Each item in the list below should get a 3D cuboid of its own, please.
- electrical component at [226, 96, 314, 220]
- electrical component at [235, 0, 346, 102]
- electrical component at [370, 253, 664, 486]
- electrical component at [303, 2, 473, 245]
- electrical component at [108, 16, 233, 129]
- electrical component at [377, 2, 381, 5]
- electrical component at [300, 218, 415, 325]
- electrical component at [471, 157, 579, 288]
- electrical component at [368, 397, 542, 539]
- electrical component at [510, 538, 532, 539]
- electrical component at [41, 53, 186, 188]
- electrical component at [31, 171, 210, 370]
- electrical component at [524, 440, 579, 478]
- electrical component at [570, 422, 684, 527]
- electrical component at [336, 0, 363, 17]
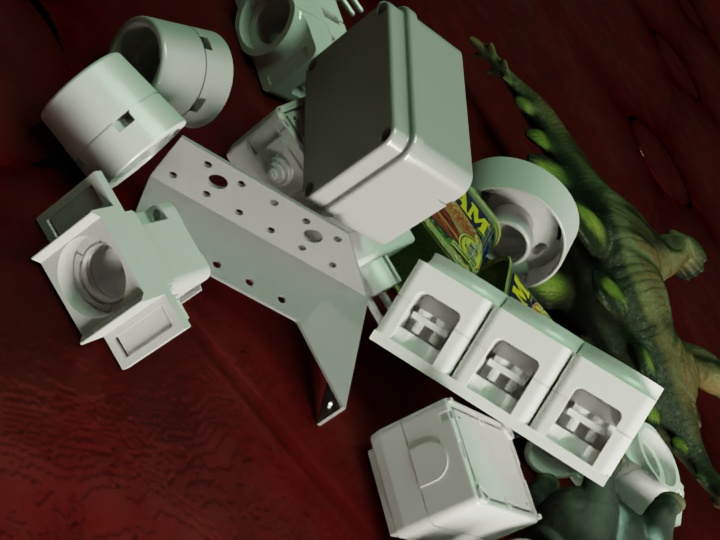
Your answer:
[{"bbox_3d":[-0.034,-0.065,0.651,0.061,0.061,0.096,57,37,-1],"label":"electrical component"},{"bbox_3d":[-0.046,-0.163,0.730,0.056,0.050,0.089,15,50,-51],"label":"electrical component"},{"bbox_3d":[0.092,0.055,0.623,0.150,0.061,0.089,32,1,16],"label":"electrical component"},{"bbox_3d":[0.013,-0.082,0.598,0.057,0.078,0.113,28,45,-34],"label":"electrical component"},{"bbox_3d":[-0.105,-0.108,0.587,0.047,0.055,0.055,6,57,-50],"label":"electrical component"},{"bbox_3d":[0.022,-0.189,0.870,0.040,0.040,0.078,33,38,-37],"label":"electrical component"},{"bbox_3d":[0.000,0.000,0.647,0.075,0.047,0.083,60,29,4],"label":"electrical component"},{"bbox_3d":[0.113,-0.036,0.805,0.099,0.099,0.064,49,37,-15],"label":"electrical component"},{"bbox_3d":[0.054,0.119,0.606,0.096,0.061,0.061,30,37,-53],"label":"electrical component"},{"bbox_3d":[0.127,0.208,0.625,0.138,0.074,0.052,40,76,-7],"label":"electrical component"},{"bbox_3d":[-0.122,-0.073,0.527,0.047,0.055,0.055,49,30,-7],"label":"electrical component"},{"bbox_3d":[-0.106,-0.002,0.494,0.081,0.042,0.064,60,25,3],"label":"electrical component"},{"bbox_3d":[0.138,0.110,0.750,0.045,0.045,0.055,45,31,-20],"label":"electrical component"},{"bbox_3d":[0.196,0.148,0.790,0.089,0.056,0.050,53,29,-7],"label":"electrical component"},{"bbox_3d":[-0.024,-0.229,0.833,0.076,0.047,0.066,54,29,-5],"label":"electrical component"}]
